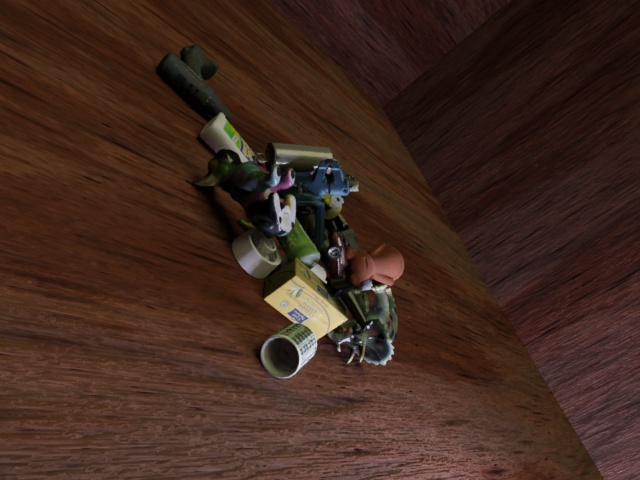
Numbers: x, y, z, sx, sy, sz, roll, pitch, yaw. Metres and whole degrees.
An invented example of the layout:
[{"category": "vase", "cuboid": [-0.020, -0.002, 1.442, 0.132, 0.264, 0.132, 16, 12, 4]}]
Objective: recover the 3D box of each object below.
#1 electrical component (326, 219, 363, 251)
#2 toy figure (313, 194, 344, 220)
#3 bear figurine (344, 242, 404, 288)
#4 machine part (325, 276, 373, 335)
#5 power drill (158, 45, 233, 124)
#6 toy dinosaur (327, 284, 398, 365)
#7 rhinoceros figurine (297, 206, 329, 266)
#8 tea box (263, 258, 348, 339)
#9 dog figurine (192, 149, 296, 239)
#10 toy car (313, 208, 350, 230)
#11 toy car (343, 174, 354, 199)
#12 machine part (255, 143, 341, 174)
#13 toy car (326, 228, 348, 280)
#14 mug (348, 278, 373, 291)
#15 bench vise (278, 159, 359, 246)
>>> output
[{"category": "electrical component", "cuboid": [0.062, -0.002, 1.522, 0.048, 0.075, 0.119, -16, 75, -39]}, {"category": "toy figure", "cuboid": [-0.010, -0.137, 1.500, 0.180, 0.089, 0.082, 43, 55, -1]}, {"category": "bear figurine", "cuboid": [0.125, 0.074, 1.426, 0.196, 0.132, 0.120, -7, 78, -35]}, {"category": "machine part", "cuboid": [0.065, 0.136, 1.166, 0.139, 0.039, 0.084, 58, 18, 19]}, {"category": "power drill", "cuboid": [-0.327, -0.429, 1.463, 0.232, 0.086, 0.207, 36, 34, -30]}, {"category": "toy dinosaur", "cuboid": [0.143, 0.215, 1.367, 0.404, 0.131, 0.192, 21, 61, -69]}, {"category": "rhinoceros figurine", "cuboid": [-0.003, -0.004, 1.470, 0.190, 0.073, 0.112, 54, 11, 8]}, {"category": "tea box", "cuboid": [-0.030, 0.129, 1.163, 0.169, 0.098, 0.068, 40, 24, -26]}, {"category": "dog figurine", "cuboid": [-0.167, -0.102, 1.171, 0.108, 0.219, 0.191, -15, 107, -64]}, {"category": "toy car", "cuboid": [0.030, -0.062, 1.580, 0.201, 0.073, 0.056, 59, 1, -12]}, {"category": "toy car", "cuboid": [0.043, -0.167, 1.784, 0.103, 0.109, 0.162, 29, 34, 2]}, {"category": "machine part", "cuboid": [-0.055, -0.213, 1.417, 0.243, 0.079, 0.079, -1, 50, -25]}, {"category": "toy car", "cuboid": [0.042, 0.067, 1.329, 0.089, 0.053, 0.201, -77, 169, -61]}, {"category": "mug", "cuboid": [0.123, 0.096, 1.547, 0.107, 0.081, 0.109, -19, 82, -59]}, {"category": "bench vise", "cuboid": [-0.011, -0.085, 1.374, 0.129, 0.224, 0.240, -143, -125, -82]}]
